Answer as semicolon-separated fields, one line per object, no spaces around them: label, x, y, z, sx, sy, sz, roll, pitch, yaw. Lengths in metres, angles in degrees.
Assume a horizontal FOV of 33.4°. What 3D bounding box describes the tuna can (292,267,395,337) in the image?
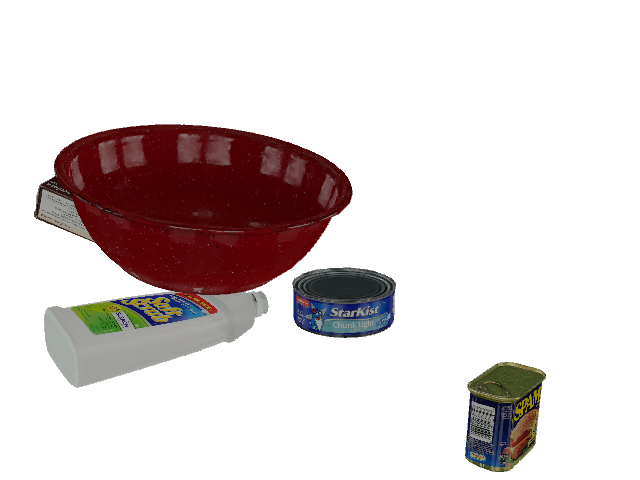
tuna can;0.019;0.051;0.887;0.086;0.034;0.086;0;16;0

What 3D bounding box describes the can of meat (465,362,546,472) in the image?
can of meat;0.193;0.185;1.122;0.058;0.084;0.101;12;17;31

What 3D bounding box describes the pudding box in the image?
pudding box;-0.189;-0.030;0.972;0.113;0.039;0.090;20;24;8

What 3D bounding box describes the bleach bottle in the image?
bleach bottle;-0.179;0.095;1.222;0.250;0.068;0.103;-13;32;-31

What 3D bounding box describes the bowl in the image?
bowl;-0.066;-0.014;0.590;0.162;0.055;0.162;7;22;-3
